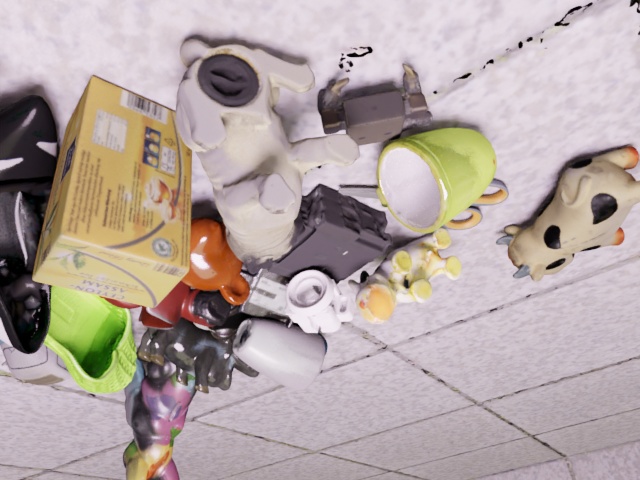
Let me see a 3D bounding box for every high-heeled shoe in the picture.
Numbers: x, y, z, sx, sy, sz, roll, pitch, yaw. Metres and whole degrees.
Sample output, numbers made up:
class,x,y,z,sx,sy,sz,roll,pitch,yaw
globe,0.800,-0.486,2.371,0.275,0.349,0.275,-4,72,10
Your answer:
class,x,y,z,sx,sy,sz,roll,pitch,yaw
high-heeled shoe,-0.267,0.001,0.482,0.086,0.145,0.248,-24,166,-50

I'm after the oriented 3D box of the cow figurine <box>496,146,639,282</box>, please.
class,x,y,z,sx,sy,sz,roll,pitch,yaw
cow figurine,0.297,-0.017,0.644,0.127,0.085,0.194,-10,148,-8

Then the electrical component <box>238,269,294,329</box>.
class,x,y,z,sx,sy,sz,roll,pitch,yaw
electrical component,-0.076,0.057,0.675,0.119,0.048,0.074,20,104,-17

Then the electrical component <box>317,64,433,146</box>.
class,x,y,z,sx,sy,sz,roll,pitch,yaw
electrical component,0.050,-0.119,0.485,0.102,0.045,0.078,-11,173,9

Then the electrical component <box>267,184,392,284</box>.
class,x,y,z,sx,sy,sz,roll,pitch,yaw
electrical component,-0.001,-0.002,0.628,0.134,0.058,0.115,18,136,-33

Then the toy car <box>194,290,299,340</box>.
class,x,y,z,sx,sy,sz,roll,pitch,yaw
toy car,-0.077,0.098,0.758,0.202,0.056,0.073,0,138,-13

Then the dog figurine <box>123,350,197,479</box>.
class,x,y,z,sx,sy,sz,roll,pitch,yaw
dog figurine,-0.245,0.282,0.845,0.191,0.219,0.108,-34,141,33

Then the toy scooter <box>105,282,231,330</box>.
class,x,y,z,sx,sy,sz,roll,pitch,yaw
toy scooter,-0.212,0.063,0.663,0.135,0.075,0.183,-12,143,44

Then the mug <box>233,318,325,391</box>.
class,x,y,z,sx,sy,sz,roll,pitch,yaw
mug,-0.064,0.143,0.720,0.107,0.081,0.110,31,161,-27

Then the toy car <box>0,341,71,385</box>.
class,x,y,z,sx,sy,sz,roll,pitch,yaw
toy car,-0.368,0.141,0.719,0.109,0.103,0.161,-9,143,3

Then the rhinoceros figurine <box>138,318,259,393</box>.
class,x,y,z,sx,sy,sz,roll,pitch,yaw
rhinoceros figurine,-0.174,0.164,0.797,0.190,0.112,0.073,35,154,-28

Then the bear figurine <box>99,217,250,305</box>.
class,x,y,z,sx,sy,sz,roll,pitch,yaw
bear figurine,-0.158,-0.001,0.539,0.196,0.120,0.132,6,145,-20

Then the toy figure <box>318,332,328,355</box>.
class,x,y,z,sx,sy,sz,roll,pitch,yaw
toy figure,-0.052,0.154,0.838,0.064,0.058,0.154,-6,157,40

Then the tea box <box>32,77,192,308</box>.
class,x,y,z,sx,sy,sz,roll,pitch,yaw
tea box,-0.162,-0.040,0.440,0.098,0.170,0.068,21,136,-32

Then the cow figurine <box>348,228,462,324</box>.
class,x,y,z,sx,sy,sz,roll,pitch,yaw
cow figurine,0.089,0.049,0.658,0.167,0.068,0.098,-27,-178,-36

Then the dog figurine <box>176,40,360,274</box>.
class,x,y,z,sx,sy,sz,roll,pitch,yaw
dog figurine,-0.075,-0.065,0.488,0.121,0.172,0.190,-26,173,-28
